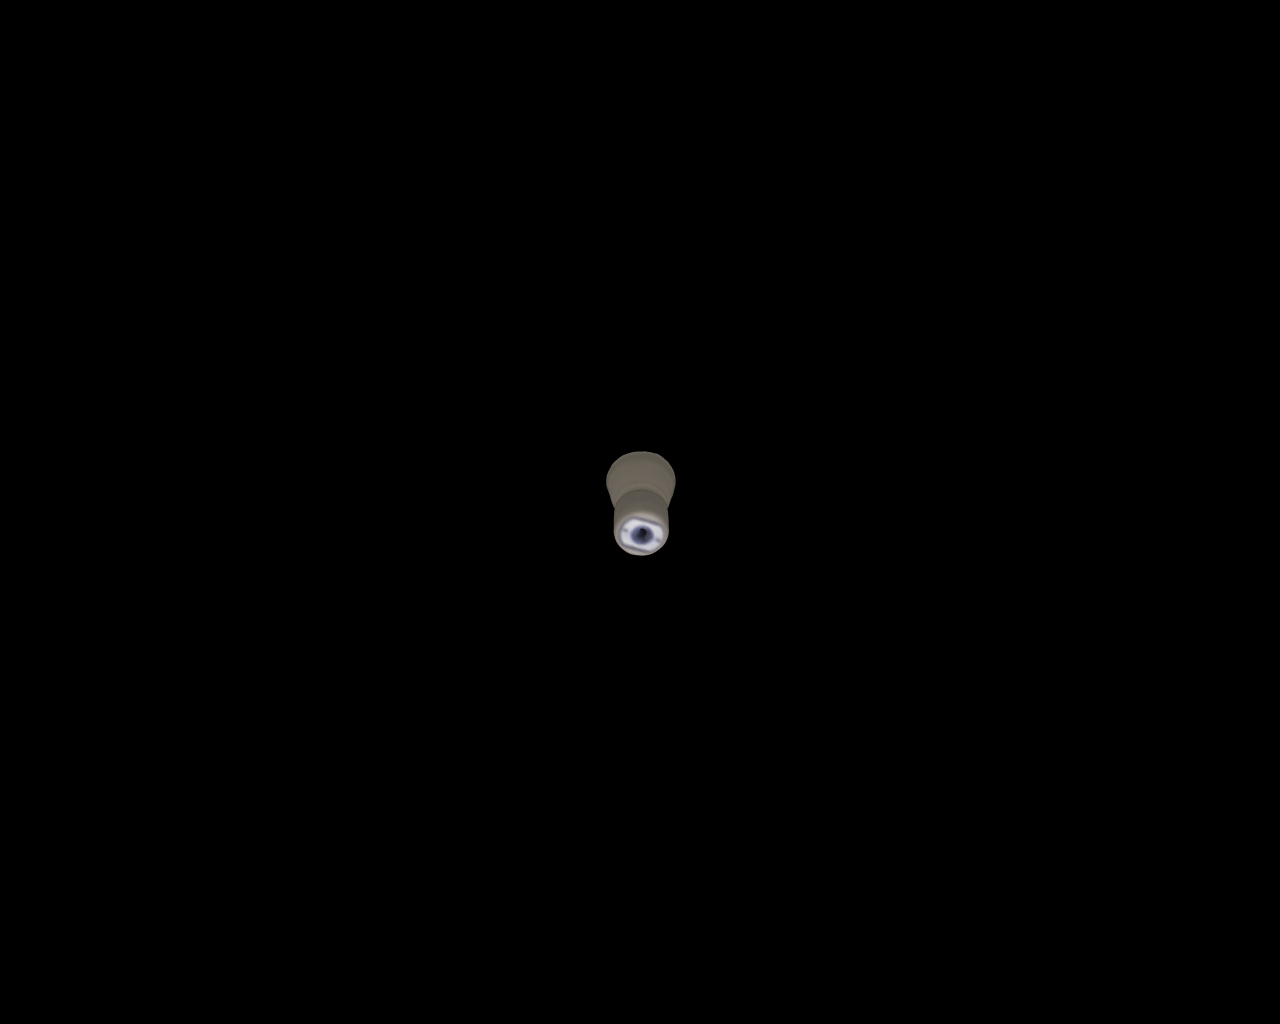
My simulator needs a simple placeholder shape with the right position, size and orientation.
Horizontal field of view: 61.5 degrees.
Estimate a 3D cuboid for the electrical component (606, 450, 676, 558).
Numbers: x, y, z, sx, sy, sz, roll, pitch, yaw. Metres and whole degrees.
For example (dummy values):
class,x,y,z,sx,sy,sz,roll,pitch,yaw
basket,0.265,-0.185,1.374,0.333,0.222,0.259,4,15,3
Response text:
class,x,y,z,sx,sy,sz,roll,pitch,yaw
electrical component,0.001,-0.003,0.650,0.044,0.044,0.065,0,34,0
